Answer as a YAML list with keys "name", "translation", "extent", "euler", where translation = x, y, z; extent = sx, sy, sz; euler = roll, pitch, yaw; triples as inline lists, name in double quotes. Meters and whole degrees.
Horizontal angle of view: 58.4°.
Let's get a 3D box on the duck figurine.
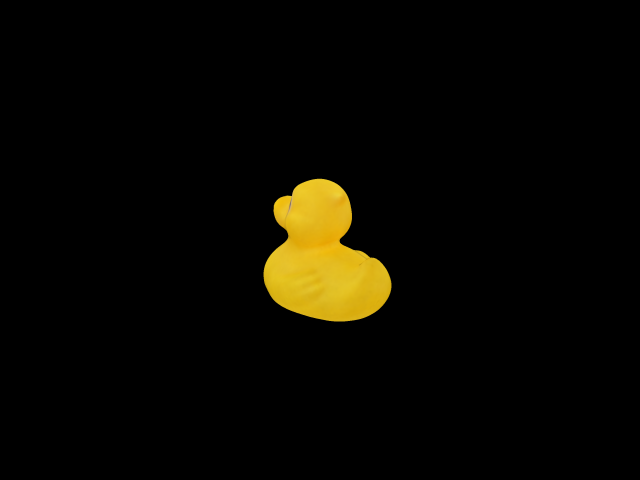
- name: "duck figurine"
  translation: [0.004, 0.001, 0.400]
  extent: [0.078, 0.086, 0.104]
  euler: [-21, 31, -40]
